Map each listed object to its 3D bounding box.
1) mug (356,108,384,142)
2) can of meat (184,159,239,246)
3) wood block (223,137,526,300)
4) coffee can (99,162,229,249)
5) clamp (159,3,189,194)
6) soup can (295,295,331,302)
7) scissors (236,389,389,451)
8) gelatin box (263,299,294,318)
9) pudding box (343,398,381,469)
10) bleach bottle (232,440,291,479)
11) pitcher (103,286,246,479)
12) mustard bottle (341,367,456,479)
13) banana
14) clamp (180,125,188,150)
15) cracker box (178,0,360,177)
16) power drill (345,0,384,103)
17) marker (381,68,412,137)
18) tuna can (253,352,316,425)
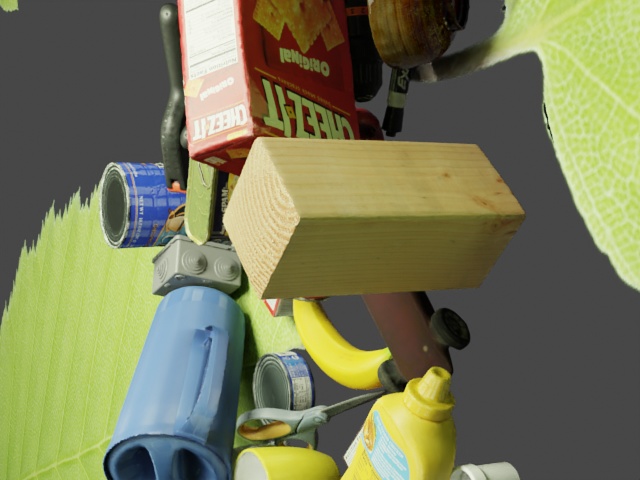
[{"bbox_3d":[0.013,-0.091,1.006,0.117,0.081,0.093,-42,56,53],"label":"mug"},{"bbox_3d":[-0.083,-0.048,1.059,0.058,0.083,0.102,32,119,56],"label":"can of meat"},{"bbox_3d":[0.042,-0.018,0.836,0.090,0.205,0.091,63,141,37],"label":"wood block"},{"bbox_3d":[-0.184,-0.042,1.289,0.103,0.140,0.103,5,96,60],"label":"coffee can"},{"bbox_3d":[-0.145,-0.160,1.225,0.036,0.164,0.210,8,100,18],"label":"clamp"},{"bbox_3d":[-0.007,0.001,1.060,0.069,0.068,0.102,51,133,47],"label":"soup can"},{"bbox_3d":[0.005,0.189,1.085,0.202,0.096,0.016,-13,45,32],"label":"scissors"},{"bbox_3d":[-0.042,0.028,1.159,0.073,0.030,0.089,53,135,46],"label":"gelatin box"},{"bbox_3d":[0.071,0.212,0.966,0.113,0.039,0.090,63,141,39],"label":"pudding box"},{"bbox_3d":[-0.055,0.351,1.169,0.103,0.067,0.251,-24,73,58],"label":"bleach bottle"},{"bbox_3d":[-0.144,0.161,1.177,0.242,0.149,0.145,-84,-24,-49],"label":"pitcher"},{"bbox_3d":[0.066,0.185,0.878,0.096,0.058,0.192,57,135,51],"label":"mustard bottle"},{"bbox_3d":[0.022,0.103,1.052,0.198,0.037,0.069,23,90,55],"label":"banana"},{"bbox_3d":[-0.104,-0.174,1.186,0.039,0.120,0.171,20,113,16],"label":"clamp"},{"bbox_3d":[-0.039,-0.157,0.892,0.072,0.163,0.214,-16,71,32],"label":"cracker box"},{"bbox_3d":[0.001,-0.213,1.049,0.188,0.057,0.184,-9,80,57],"label":"power drill"},{"bbox_3d":[0.074,-0.152,0.962,0.020,0.020,0.121,34,120,55],"label":"marker"},{"bbox_3d":[-0.039,0.164,1.157,0.086,0.033,0.086,5,96,60],"label":"tuna can"}]
